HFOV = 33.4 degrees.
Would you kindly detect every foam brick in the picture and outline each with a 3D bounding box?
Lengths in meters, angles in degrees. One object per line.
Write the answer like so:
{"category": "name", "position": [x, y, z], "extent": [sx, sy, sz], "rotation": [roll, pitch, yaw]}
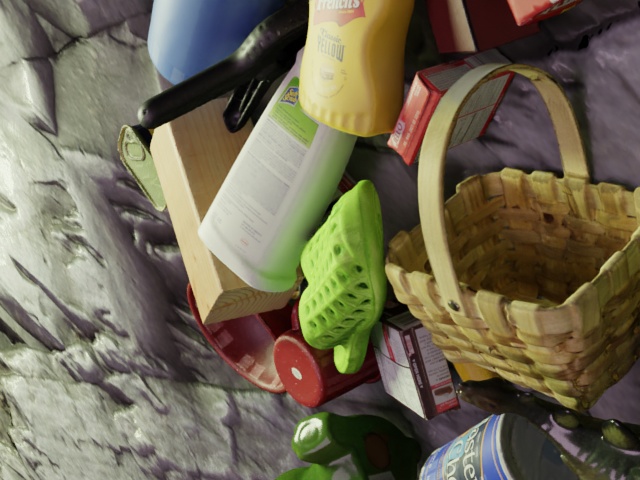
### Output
{"category": "foam brick", "position": [0.115, -0.166, 0.772], "extent": [0.078, 0.053, 0.051], "rotation": [-144, 35, -75]}

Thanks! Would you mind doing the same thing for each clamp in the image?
{"category": "clamp", "position": [-0.051, -0.161, 0.972], "extent": [0.210, 0.164, 0.036], "rotation": [-35, 80, 16]}

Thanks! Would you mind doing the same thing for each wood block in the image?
{"category": "wood block", "position": [-0.098, -0.032, 1.083], "extent": [0.090, 0.090, 0.206], "rotation": [124, 131, -59]}

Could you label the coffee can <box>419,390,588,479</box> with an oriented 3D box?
{"category": "coffee can", "position": [0.160, 0.199, 0.900], "extent": [0.103, 0.102, 0.140], "rotation": [58, 145, 13]}

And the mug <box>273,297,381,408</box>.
{"category": "mug", "position": [0.004, 0.107, 1.079], "extent": [0.093, 0.081, 0.117], "rotation": [4, 112, 53]}

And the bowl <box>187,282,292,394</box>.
{"category": "bowl", "position": [-0.073, 0.091, 1.178], "extent": [0.162, 0.055, 0.162], "rotation": [35, 148, 25]}

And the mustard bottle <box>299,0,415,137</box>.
{"category": "mustard bottle", "position": [0.030, -0.182, 0.811], "extent": [0.096, 0.058, 0.192], "rotation": [34, 128, 45]}

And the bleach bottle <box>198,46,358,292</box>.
{"category": "bleach bottle", "position": [-0.011, -0.083, 0.939], "extent": [0.103, 0.068, 0.251], "rotation": [40, 110, 27]}

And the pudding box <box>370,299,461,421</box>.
{"category": "pudding box", "position": [0.082, 0.108, 0.985], "extent": [0.114, 0.039, 0.090], "rotation": [-158, 49, -75]}

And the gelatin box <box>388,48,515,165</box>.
{"category": "gelatin box", "position": [0.100, -0.103, 0.819], "extent": [0.030, 0.089, 0.073], "rotation": [49, 142, 25]}

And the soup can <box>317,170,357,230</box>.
{"category": "soup can", "position": [-0.010, -0.054, 1.017], "extent": [0.102, 0.068, 0.069], "rotation": [48, 142, 25]}

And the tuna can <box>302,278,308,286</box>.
{"category": "tuna can", "position": [-0.007, 0.001, 1.076], "extent": [0.086, 0.033, 0.086], "rotation": [31, 132, 41]}

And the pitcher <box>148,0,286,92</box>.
{"category": "pitcher", "position": [-0.083, -0.253, 0.967], "extent": [0.145, 0.149, 0.243], "rotation": [42, 145, 9]}

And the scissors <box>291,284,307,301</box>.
{"category": "scissors", "position": [-0.042, -0.017, 1.129], "extent": [0.096, 0.016, 0.202], "rotation": [37, 136, 35]}

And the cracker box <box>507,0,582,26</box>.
{"category": "cracker box", "position": [0.179, -0.251, 0.645], "extent": [0.214, 0.072, 0.164], "rotation": [-24, 88, 57]}

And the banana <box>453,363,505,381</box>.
{"category": "banana", "position": [0.127, 0.059, 0.923], "extent": [0.070, 0.037, 0.198], "rotation": [18, 123, 51]}

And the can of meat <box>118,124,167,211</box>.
{"category": "can of meat", "position": [-0.162, -0.092, 1.189], "extent": [0.102, 0.083, 0.058], "rotation": [52, 144, 21]}
